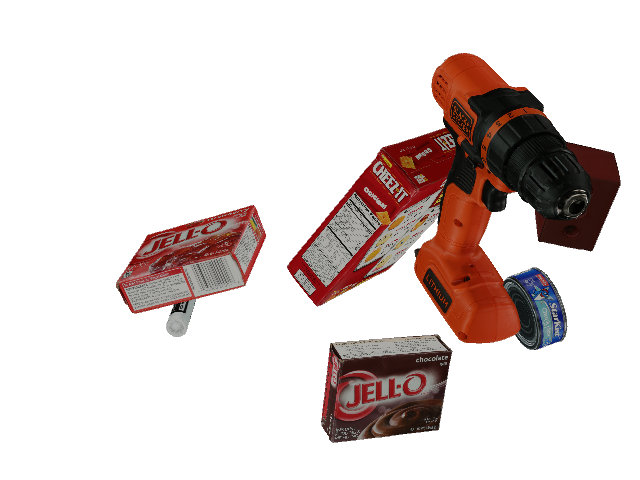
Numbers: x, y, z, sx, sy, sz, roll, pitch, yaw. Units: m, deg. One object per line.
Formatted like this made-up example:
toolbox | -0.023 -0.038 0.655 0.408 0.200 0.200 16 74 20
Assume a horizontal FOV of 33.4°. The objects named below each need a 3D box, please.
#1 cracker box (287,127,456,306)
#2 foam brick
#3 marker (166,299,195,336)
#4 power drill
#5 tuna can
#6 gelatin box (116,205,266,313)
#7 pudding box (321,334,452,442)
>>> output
cracker box | 0.076 -0.031 1.252 0.163 0.072 0.214 -24 -22 -50
foam brick | 0.228 -0.039 0.953 0.053 0.078 0.051 11 37 0
marker | -0.127 0.055 1.007 0.020 0.020 0.121 0 22 2
power drill | 0.125 -0.019 0.771 0.057 0.188 0.184 -6 37 -17
tuna can | 0.230 0.075 1.158 0.033 0.086 0.086 -18 4 -13
gelatin box | -0.088 0.012 0.739 0.089 0.030 0.073 -14 23 17
pudding box | 0.061 0.137 0.997 0.113 0.090 0.039 -4 28 -20
